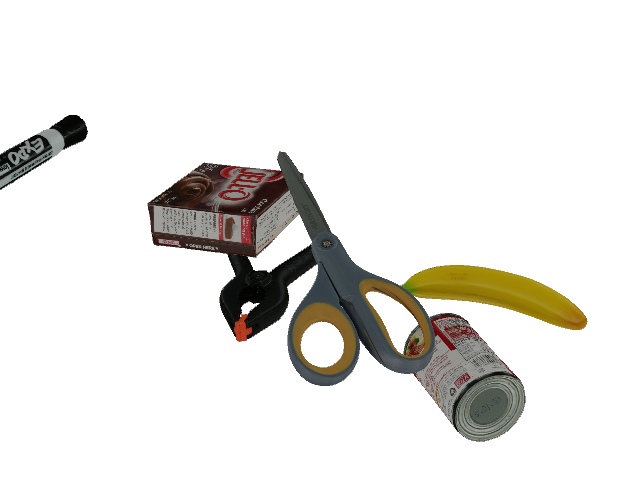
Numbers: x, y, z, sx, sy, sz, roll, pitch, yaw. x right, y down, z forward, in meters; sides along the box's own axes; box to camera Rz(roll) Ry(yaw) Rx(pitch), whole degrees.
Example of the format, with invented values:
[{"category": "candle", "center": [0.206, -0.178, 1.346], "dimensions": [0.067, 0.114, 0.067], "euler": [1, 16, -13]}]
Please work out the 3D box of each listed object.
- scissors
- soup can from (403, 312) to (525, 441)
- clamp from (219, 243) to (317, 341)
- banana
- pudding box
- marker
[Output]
[{"category": "scissors", "center": [-0.008, 0.019, 0.679], "dimensions": [0.096, 0.016, 0.202], "euler": [-28, 53, -21]}, {"category": "soup can", "center": [0.122, 0.115, 0.911], "dimensions": [0.068, 0.068, 0.102], "euler": [0, 25, -21]}, {"category": "clamp", "center": [-0.060, 0.050, 1.241], "dimensions": [0.120, 0.039, 0.171], "euler": [-4, 40, 8]}, {"category": "banana", "center": [0.175, 0.057, 1.104], "dimensions": [0.198, 0.037, 0.069], "euler": [7, 41, 12]}, {"category": "pudding box", "center": [-0.072, -0.026, 0.845], "dimensions": [0.090, 0.039, 0.113], "euler": [6, 24, 16]}, {"category": "marker", "center": [-0.181, -0.050, 0.648], "dimensions": [0.020, 0.020, 0.121], "euler": [0, 26, 27]}]
